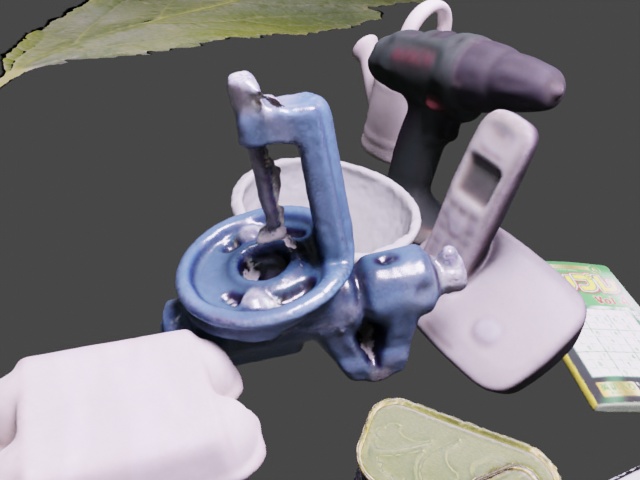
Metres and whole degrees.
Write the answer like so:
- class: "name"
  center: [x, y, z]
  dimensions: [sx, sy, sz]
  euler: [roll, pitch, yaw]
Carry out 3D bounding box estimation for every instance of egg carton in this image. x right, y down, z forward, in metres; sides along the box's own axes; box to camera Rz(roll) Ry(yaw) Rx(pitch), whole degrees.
- class: "egg carton"
  center: [-0.113, 0.111, 0.329]
  dimensions: [0.151, 0.069, 0.107]
  euler: [-8, 38, -24]

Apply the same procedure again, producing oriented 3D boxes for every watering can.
- class: "watering can"
  center: [0.110, -0.202, 0.718]
  dimensions: [0.172, 0.194, 0.101]
  euler: [21, 36, 16]

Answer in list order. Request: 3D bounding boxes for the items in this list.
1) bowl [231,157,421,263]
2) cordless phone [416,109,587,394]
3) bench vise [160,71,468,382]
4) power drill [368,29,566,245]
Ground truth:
- class: "bowl"
  center: [0.002, -0.006, 0.517]
  dimensions: [0.167, 0.075, 0.167]
  euler: [7, 35, -4]
- class: "cordless phone"
  center: [0.139, 0.008, 0.433]
  dimensions: [0.094, 0.185, 0.147]
  euler: [-15, 41, -30]
- class: "bench vise"
  center: [-0.001, -0.005, 0.389]
  dimensions: [0.208, 0.220, 0.121]
  euler: [-10, 39, -25]
- class: "power drill"
  center: [0.120, -0.105, 0.569]
  dimensions: [0.076, 0.208, 0.228]
  euler: [-13, 40, -28]
